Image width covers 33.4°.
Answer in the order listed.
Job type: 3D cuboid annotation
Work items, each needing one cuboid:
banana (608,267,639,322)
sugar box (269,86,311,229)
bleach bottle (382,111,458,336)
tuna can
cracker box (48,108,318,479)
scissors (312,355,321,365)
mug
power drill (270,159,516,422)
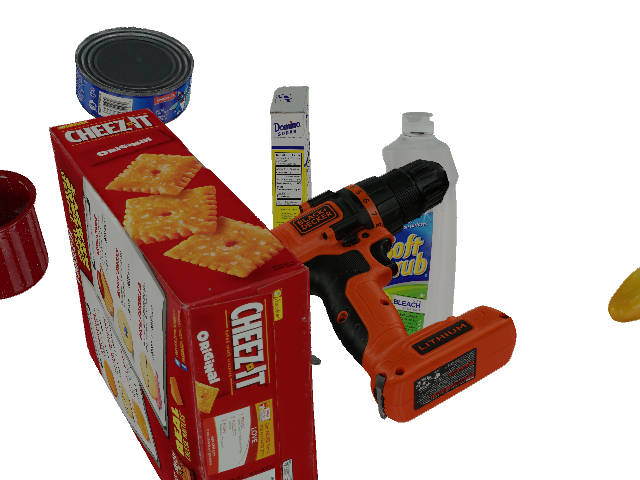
[{"bbox_3d":[0.292,0.023,0.739,0.198,0.037,0.069,-3,34,1],"label":"banana"},{"bbox_3d":[-0.034,-0.081,1.236,0.048,0.176,0.093,-2,26,3],"label":"sugar box"},{"bbox_3d":[0.085,-0.003,1.066,0.103,0.251,0.068,9,18,26],"label":"bleach bottle"},{"bbox_3d":[-0.137,-0.120,0.787,0.086,0.034,0.086,6,42,-6],"label":"tuna can"},{"bbox_3d":[-0.078,0.041,0.591,0.072,0.164,0.214,-16,34,-22],"label":"cracker box"},{"bbox_3d":[-0.098,0.081,1.031,0.201,0.016,0.096,6,31,1],"label":"scissors"},{"bbox_3d":[-0.291,-0.010,0.945,0.093,0.081,0.117,-14,42,-11],"label":"mug"},{"bbox_3d":[0.055,0.028,0.773,0.184,0.057,0.188,-29,49,-16],"label":"power drill"}]
